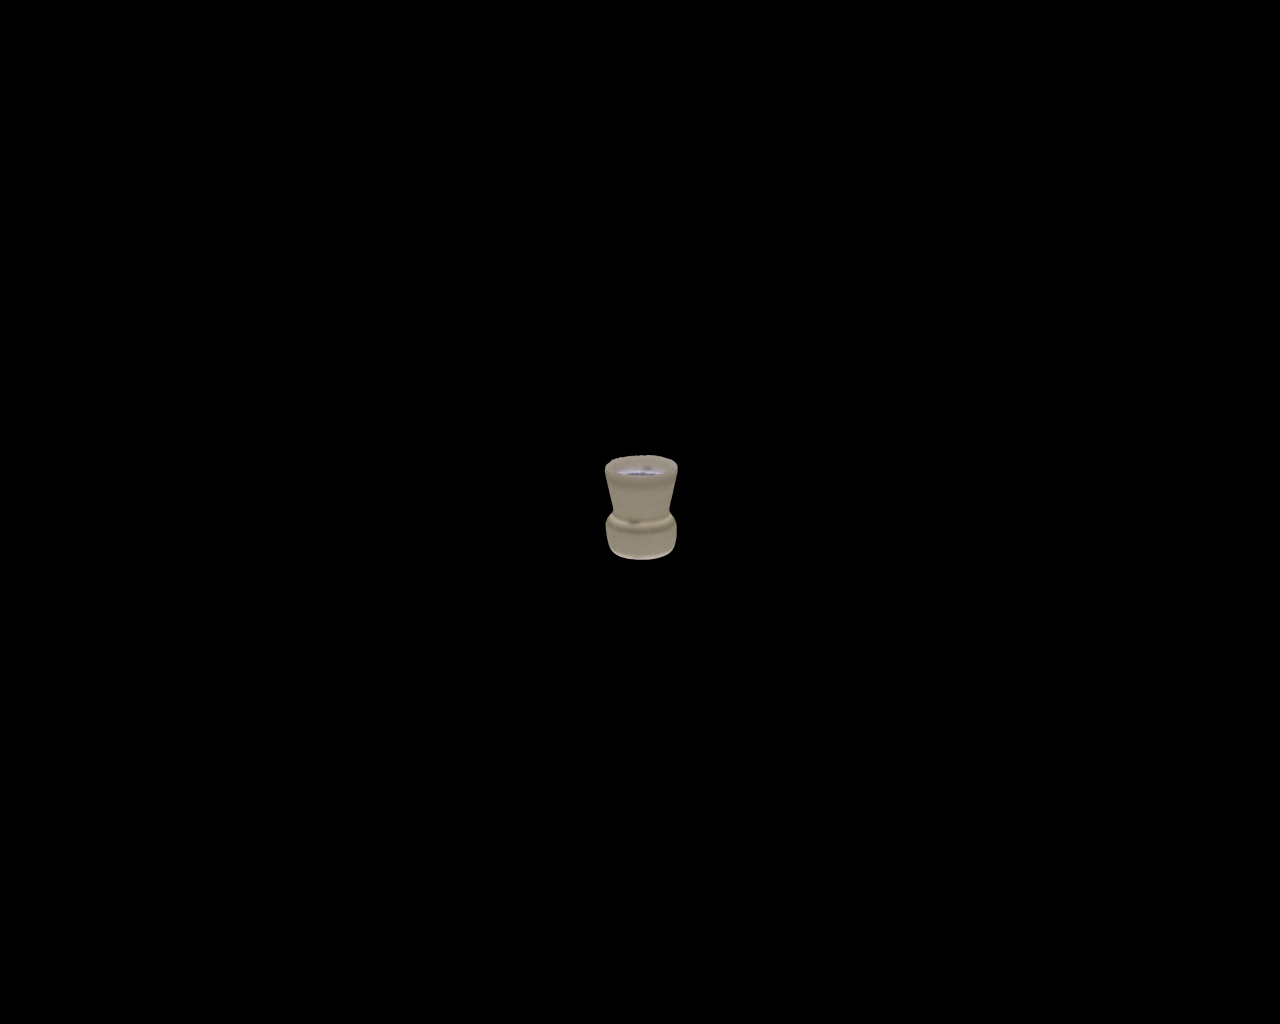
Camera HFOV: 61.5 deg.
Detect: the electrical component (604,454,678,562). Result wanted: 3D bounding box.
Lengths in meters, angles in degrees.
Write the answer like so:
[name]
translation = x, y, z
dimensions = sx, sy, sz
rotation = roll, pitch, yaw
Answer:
[electrical component]
translation = 0.001, -0.003, 0.650
dimensions = 0.045, 0.055, 0.045
rotation = 0, 19, 0
